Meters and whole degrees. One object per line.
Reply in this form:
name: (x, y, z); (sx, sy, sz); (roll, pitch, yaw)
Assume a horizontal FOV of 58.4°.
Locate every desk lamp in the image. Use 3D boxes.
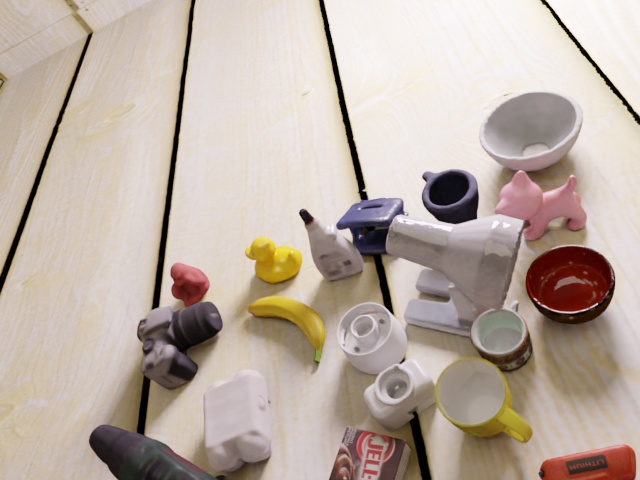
desk lamp: (0.188, 0.046, 0.790); (0.202, 0.214, 0.118); (6, 57, 35)

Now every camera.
camera: (-0.252, 0.171, 1.033); (0.136, 0.101, 0.143); (-25, 45, 11)

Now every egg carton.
egg carton: (-0.125, 0.278, 0.887); (0.107, 0.070, 0.150); (-25, 45, 10)

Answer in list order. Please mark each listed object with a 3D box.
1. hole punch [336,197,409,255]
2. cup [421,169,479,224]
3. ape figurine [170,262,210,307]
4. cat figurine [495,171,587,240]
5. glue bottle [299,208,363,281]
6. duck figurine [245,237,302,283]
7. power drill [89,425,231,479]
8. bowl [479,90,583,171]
hole punch: (0.092, -0.037, 1.009); (0.108, 0.091, 0.101); (-5, 51, 28)
cup: (0.216, -0.061, 0.951); (0.092, 0.095, 0.117); (-39, 44, -3)
ape figurine: (-0.262, 0.079, 1.124); (0.077, 0.092, 0.076); (-5, 51, 28)
cat figurine: (0.328, -0.060, 0.866); (0.127, 0.118, 0.067); (-18, 46, 17)
glue bottle: (0.009, 0.003, 0.965); (0.078, 0.174, 0.037); (-17, 47, 19)
duck figurine: (-0.091, 0.028, 1.068); (0.104, 0.086, 0.077); (-6, 51, 27)
power drill: (-0.182, 0.335, 0.772); (0.228, 0.209, 0.076); (10, 60, 37)
bowl: (0.361, -0.173, 0.974); (0.167, 0.075, 0.167); (-17, 47, 19)
